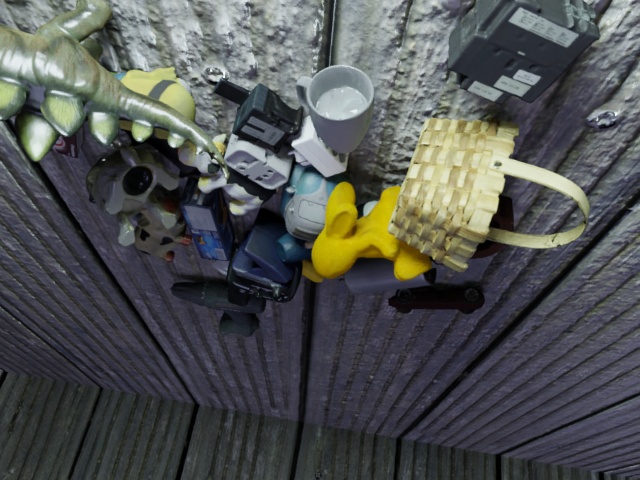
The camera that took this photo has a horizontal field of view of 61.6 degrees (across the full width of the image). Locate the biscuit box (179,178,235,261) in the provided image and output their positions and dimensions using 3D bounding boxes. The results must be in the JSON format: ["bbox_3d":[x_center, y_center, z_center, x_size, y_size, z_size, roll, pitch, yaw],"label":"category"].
[{"bbox_3d":[-0.206,-0.032,1.008,0.059,0.063,0.202,7,151,4],"label":"biscuit box"}]

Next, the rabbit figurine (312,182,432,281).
[{"bbox_3d":[0.063,0.000,0.805,0.173,0.122,0.162,-22,123,12],"label":"rabbit figurine"}]

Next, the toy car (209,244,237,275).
[{"bbox_3d":[-0.143,0.066,1.164,0.201,0.056,0.073,23,148,-22],"label":"toy car"}]

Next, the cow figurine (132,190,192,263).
[{"bbox_3d":[-0.307,-0.031,1.026,0.127,0.085,0.195,18,151,-26],"label":"cow figurine"}]

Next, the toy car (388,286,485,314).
[{"bbox_3d":[0.248,0.125,1.151,0.202,0.053,0.089,0,160,10],"label":"toy car"}]

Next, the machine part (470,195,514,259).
[{"bbox_3d":[0.226,-0.034,0.878,0.179,0.056,0.179,8,150,5],"label":"machine part"}]

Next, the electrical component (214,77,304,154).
[{"bbox_3d":[-0.089,-0.175,0.738,0.119,0.048,0.075,24,147,-27],"label":"electrical component"}]

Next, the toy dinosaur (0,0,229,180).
[{"bbox_3d":[-0.320,-0.192,0.629,0.472,0.198,0.105,15,153,-5],"label":"toy dinosaur"}]

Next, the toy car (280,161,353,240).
[{"bbox_3d":[-0.017,-0.053,0.874,0.109,0.103,0.161,18,148,-12],"label":"toy car"}]

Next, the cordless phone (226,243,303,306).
[{"bbox_3d":[-0.123,0.097,1.101,0.147,0.089,0.184,16,140,-5],"label":"cordless phone"}]

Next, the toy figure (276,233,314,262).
[{"bbox_3d":[-0.001,-0.002,0.969,0.154,0.064,0.057,-18,123,-23],"label":"toy figure"}]

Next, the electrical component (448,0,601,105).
[{"bbox_3d":[0.206,-0.208,0.578,0.115,0.058,0.134,20,150,-14],"label":"electrical component"}]

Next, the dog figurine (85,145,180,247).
[{"bbox_3d":[-0.328,-0.105,0.864,0.191,0.121,0.172,38,128,32],"label":"dog figurine"}]

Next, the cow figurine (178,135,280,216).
[{"bbox_3d":[-0.141,-0.110,0.846,0.098,0.068,0.167,-15,145,28],"label":"cow figurine"}]

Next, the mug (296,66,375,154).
[{"bbox_3d":[0.018,-0.163,0.699,0.110,0.081,0.107,24,161,16],"label":"mug"}]

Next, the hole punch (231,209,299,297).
[{"bbox_3d":[-0.091,0.018,0.997,0.116,0.142,0.092,21,140,-6],"label":"hole punch"}]

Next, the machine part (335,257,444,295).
[{"bbox_3d":[0.136,0.061,1.050,0.243,0.079,0.079,-12,144,31],"label":"machine part"}]

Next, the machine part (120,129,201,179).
[{"bbox_3d":[-0.241,-0.150,0.841,0.084,0.039,0.138,-20,138,29],"label":"machine part"}]

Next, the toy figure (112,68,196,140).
[{"bbox_3d":[-0.259,-0.183,0.733,0.180,0.089,0.082,8,156,-1],"label":"toy figure"}]

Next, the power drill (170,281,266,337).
[{"bbox_3d":[-0.243,0.168,1.365,0.232,0.086,0.207,3,142,7],"label":"power drill"}]
